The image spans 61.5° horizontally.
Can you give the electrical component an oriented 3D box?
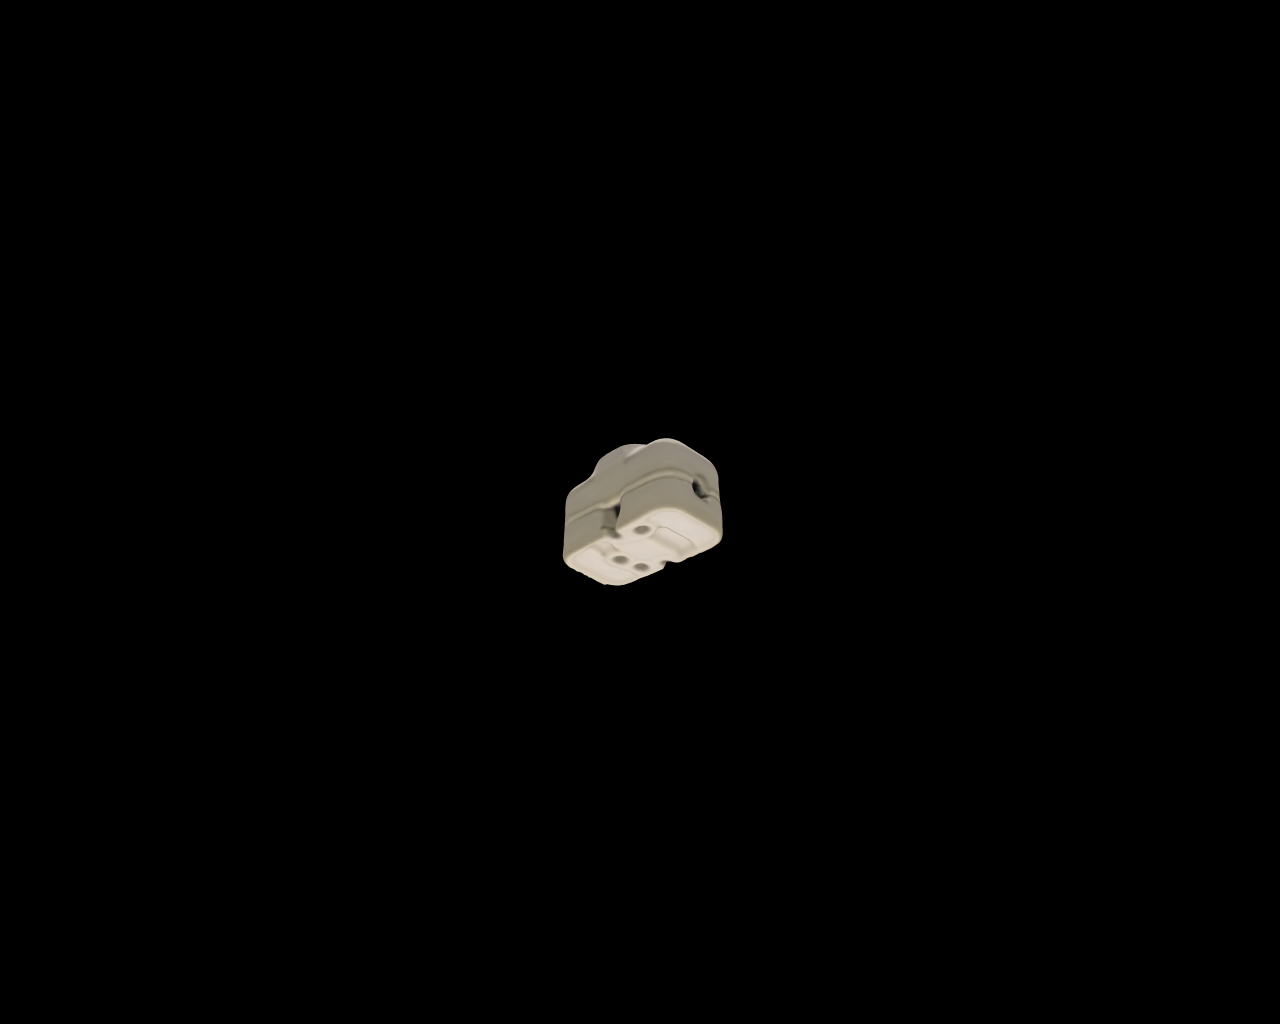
[{"bbox_3d":[0.001,-0.003,0.650,0.095,0.059,0.053,-27,-42,36],"label":"electrical component"}]
